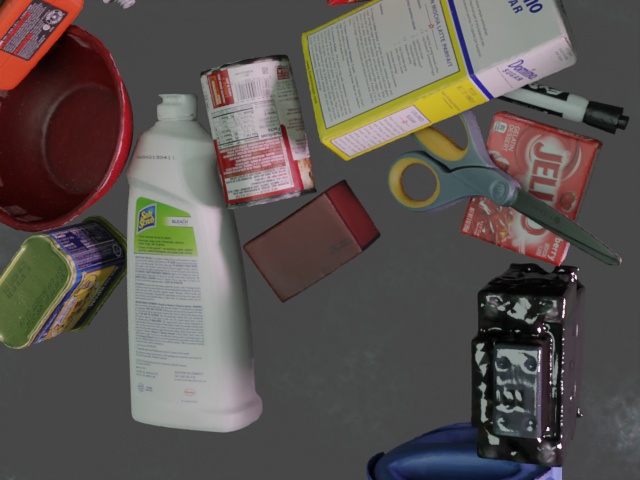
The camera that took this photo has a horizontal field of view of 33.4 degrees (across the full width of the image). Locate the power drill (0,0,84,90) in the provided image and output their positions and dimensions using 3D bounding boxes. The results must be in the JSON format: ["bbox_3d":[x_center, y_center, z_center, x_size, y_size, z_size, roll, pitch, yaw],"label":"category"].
[{"bbox_3d":[-0.273,-0.205,0.822,0.185,0.057,0.188,-45,64,20],"label":"power drill"}]

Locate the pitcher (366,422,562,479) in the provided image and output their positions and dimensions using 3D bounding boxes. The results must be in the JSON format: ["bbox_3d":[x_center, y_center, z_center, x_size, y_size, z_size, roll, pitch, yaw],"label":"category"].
[{"bbox_3d":[0.120,0.259,0.733,0.145,0.149,0.243,-8,99,8],"label":"pitcher"}]

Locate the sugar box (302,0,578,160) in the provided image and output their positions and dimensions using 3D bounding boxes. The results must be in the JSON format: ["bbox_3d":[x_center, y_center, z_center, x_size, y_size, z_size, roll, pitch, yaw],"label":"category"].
[{"bbox_3d":[0.077,-0.130,0.720,0.176,0.048,0.093,-20,65,21],"label":"sugar box"}]

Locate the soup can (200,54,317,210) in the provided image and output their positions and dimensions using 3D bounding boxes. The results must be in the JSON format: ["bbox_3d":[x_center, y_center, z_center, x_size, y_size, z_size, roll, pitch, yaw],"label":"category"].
[{"bbox_3d":[-0.045,-0.078,0.777,0.069,0.068,0.102,-10,95,22],"label":"soup can"}]

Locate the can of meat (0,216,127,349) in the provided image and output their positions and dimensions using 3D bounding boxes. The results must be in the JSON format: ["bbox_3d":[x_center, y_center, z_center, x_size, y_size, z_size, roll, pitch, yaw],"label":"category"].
[{"bbox_3d":[-0.209,0.035,0.849,0.057,0.083,0.102,42,111,10],"label":"can of meat"}]

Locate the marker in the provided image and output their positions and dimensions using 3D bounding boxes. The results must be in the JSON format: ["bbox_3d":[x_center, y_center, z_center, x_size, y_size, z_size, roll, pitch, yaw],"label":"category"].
[{"bbox_3d":[0.150,-0.097,0.726,0.121,0.020,0.020,20,105,17],"label":"marker"}]

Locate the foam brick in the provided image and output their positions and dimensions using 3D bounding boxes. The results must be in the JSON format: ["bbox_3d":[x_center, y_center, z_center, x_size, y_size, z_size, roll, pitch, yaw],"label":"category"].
[{"bbox_3d":[-0.005,0.001,0.782,0.078,0.051,0.053,-32,93,22],"label":"foam brick"}]

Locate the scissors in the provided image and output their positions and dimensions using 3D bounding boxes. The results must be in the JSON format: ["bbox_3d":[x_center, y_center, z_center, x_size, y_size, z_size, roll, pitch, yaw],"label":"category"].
[{"bbox_3d":[0.109,-0.023,0.715,0.202,0.016,0.096,55,127,32],"label":"scissors"}]

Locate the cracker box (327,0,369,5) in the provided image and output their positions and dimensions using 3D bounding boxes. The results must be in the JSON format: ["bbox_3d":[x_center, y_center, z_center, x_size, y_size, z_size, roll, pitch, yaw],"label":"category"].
[{"bbox_3d":[0.041,-0.284,0.690,0.164,0.072,0.214,-21,93,37],"label":"cracker box"}]

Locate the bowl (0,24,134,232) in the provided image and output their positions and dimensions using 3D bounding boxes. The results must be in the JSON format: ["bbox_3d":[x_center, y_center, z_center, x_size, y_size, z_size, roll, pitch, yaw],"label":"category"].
[{"bbox_3d":[-0.200,-0.084,0.830,0.162,0.055,0.162,-3,83,28],"label":"bowl"}]

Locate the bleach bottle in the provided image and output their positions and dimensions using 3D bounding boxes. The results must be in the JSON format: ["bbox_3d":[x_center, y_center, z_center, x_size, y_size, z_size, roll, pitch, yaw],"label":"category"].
[{"bbox_3d":[-0.098,0.015,0.816,0.103,0.068,0.251,2,97,21],"label":"bleach bottle"}]

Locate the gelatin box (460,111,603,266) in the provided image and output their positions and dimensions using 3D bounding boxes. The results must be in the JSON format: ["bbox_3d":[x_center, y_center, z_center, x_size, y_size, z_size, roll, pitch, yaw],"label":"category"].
[{"bbox_3d":[0.144,-0.036,0.732,0.073,0.030,0.089,20,105,17],"label":"gelatin box"}]
